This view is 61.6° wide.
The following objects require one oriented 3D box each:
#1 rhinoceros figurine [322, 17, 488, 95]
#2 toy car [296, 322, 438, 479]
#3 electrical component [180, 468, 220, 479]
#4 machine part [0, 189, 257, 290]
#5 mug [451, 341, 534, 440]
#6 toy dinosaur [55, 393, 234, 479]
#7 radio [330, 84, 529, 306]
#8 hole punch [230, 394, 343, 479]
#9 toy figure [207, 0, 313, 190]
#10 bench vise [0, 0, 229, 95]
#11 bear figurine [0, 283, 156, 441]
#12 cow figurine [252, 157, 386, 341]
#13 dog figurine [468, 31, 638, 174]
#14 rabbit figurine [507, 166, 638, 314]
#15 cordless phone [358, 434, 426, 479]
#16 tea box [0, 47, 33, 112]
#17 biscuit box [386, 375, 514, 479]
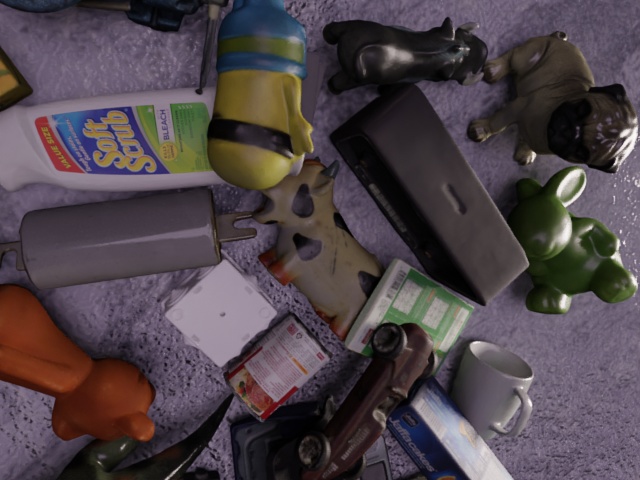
[{"bbox_3d":[0.092,-0.192,0.552,0.190,0.112,0.073,-11,98,-35],"label":"rhinoceros figurine"},{"bbox_3d":[0.054,0.178,0.570,0.202,0.053,0.089,-54,136,-5],"label":"toy car"},{"bbox_3d":[-0.136,0.292,0.609,0.094,0.021,0.063,4,97,-17],"label":"electrical component"},{"bbox_3d":[-0.183,-0.002,0.512,0.243,0.079,0.079,-8,101,-7],"label":"machine part"},{"bbox_3d":[0.211,0.197,0.658,0.081,0.110,0.107,7,112,-28],"label":"mug"},{"bbox_3d":[-0.247,0.283,0.487,0.405,0.192,0.131,-37,109,-7],"label":"toy dinosaur"},{"bbox_3d":[0.111,-0.046,0.572,0.073,0.131,0.229,-39,107,-7],"label":"radio"},{"bbox_3d":[-0.037,0.250,0.609,0.116,0.092,0.142,-13,101,-44],"label":"hole punch"},{"bbox_3d":[-0.056,-0.135,0.471,0.089,0.082,0.180,-2,100,-9],"label":"toy figure"},{"bbox_3d":[-0.185,-0.226,0.410,0.224,0.240,0.128,23,95,-3],"label":"bench vise"},{"bbox_3d":[-0.256,0.136,0.503,0.132,0.120,0.195,-41,113,-3],"label":"bear figurine"},{"bbox_3d":[-0.001,-0.002,0.571,0.127,0.086,0.194,-45,111,-7],"label":"cow figurine"},{"bbox_3d":[0.270,-0.158,0.572,0.121,0.191,0.172,10,94,-18],"label":"dog figurine"},{"bbox_3d":[0.276,-0.007,0.615,0.170,0.121,0.159,27,61,-43],"label":"rabbit figurine"},{"bbox_3d":[0.101,0.306,0.654,0.147,0.089,0.184,-12,97,-14],"label":"cordless phone"},{"bbox_3d":[-0.353,-0.126,0.455,0.170,0.068,0.098,-36,107,-7],"label":"tea box"},{"bbox_3d":[0.158,0.258,0.638,0.202,0.063,0.059,52,44,-1],"label":"biscuit box"}]
